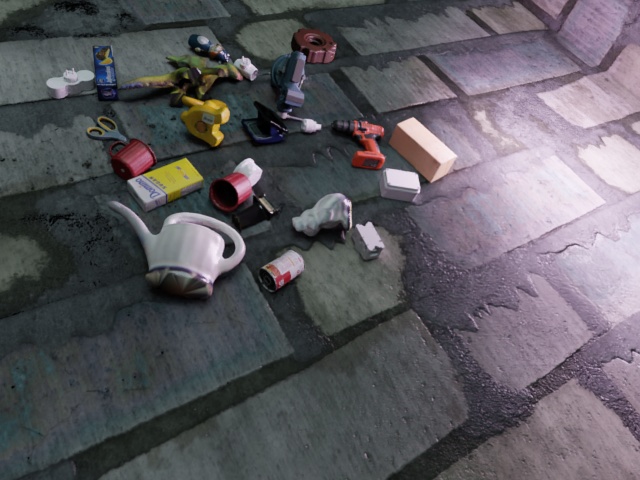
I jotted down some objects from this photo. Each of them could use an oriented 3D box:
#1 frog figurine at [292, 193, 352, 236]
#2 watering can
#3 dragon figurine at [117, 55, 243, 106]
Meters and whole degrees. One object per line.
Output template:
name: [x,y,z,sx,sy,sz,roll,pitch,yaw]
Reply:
frog figurine: [0.004,-0.071,1.414,0.159,0.121,0.139,3,18,-5]
watering can: [-0.356,0.021,1.227,0.347,0.101,0.230,12,51,-8]
dragon figurine: [-0.447,-0.543,1.685,0.411,0.119,0.248,-4,37,-22]
